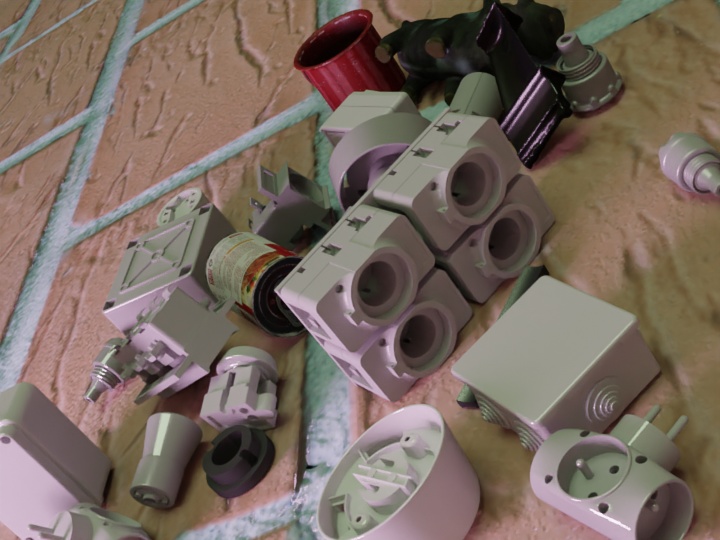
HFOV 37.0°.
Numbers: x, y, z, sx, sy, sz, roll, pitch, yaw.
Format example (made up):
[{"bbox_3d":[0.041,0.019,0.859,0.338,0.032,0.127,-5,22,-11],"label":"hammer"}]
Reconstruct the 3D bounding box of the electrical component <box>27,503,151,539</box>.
[{"bbox_3d":[-0.198,0.193,0.766,0.077,0.079,0.044,11,77,51],"label":"electrical component"}]

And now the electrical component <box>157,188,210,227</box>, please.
[{"bbox_3d":[-0.167,-0.047,1.077,0.055,0.047,0.055,-26,33,19],"label":"electrical component"}]

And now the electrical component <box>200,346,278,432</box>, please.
[{"bbox_3d":[-0.089,0.092,0.821,0.066,0.048,0.055,-19,44,29],"label":"electrical component"}]

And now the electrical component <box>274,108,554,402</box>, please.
[{"bbox_3d":[0.046,-0.011,0.760,0.186,0.105,0.060,-47,33,-15],"label":"electrical component"}]

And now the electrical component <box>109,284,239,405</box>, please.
[{"bbox_3d":[-0.154,0.059,0.869,0.078,0.063,0.121,-57,12,-28],"label":"electrical component"}]

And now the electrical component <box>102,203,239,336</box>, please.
[{"bbox_3d":[-0.173,0.005,1.007,0.109,0.056,0.108,-22,35,23],"label":"electrical component"}]

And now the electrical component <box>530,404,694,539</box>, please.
[{"bbox_3d":[0.143,0.104,0.572,0.079,0.044,0.077,-47,33,-15],"label":"electrical component"}]

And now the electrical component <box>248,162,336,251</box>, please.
[{"bbox_3d":[-0.064,-0.054,0.963,0.063,0.081,0.042,-50,25,24],"label":"electrical component"}]

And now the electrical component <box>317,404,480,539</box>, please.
[{"bbox_3d":[0.021,0.130,0.641,0.099,0.064,0.099,-26,33,19],"label":"electrical component"}]

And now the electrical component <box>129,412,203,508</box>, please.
[{"bbox_3d":[-0.149,0.147,0.815,0.044,0.044,0.065,-16,42,31],"label":"electrical component"}]

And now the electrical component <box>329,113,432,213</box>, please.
[{"bbox_3d":[0.024,-0.081,0.886,0.099,0.099,0.064,-28,39,15],"label":"electrical component"}]

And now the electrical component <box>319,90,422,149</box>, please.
[{"bbox_3d":[0.023,-0.124,0.973,0.096,0.061,0.061,12,57,52],"label":"electrical component"}]

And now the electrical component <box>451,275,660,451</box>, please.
[{"bbox_3d":[0.119,0.060,0.650,0.100,0.048,0.100,-44,32,-10],"label":"electrical component"}]

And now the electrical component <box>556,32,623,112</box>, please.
[{"bbox_3d":[0.179,-0.162,0.865,0.048,0.062,0.048,-26,33,19],"label":"electrical component"}]

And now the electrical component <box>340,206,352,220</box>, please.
[{"bbox_3d":[0.000,0.000,0.835,0.096,0.061,0.062,-50,33,-19],"label":"electrical component"}]

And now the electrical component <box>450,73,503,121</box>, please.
[{"bbox_3d":[0.095,-0.127,0.923,0.043,0.043,0.081,-9,42,38],"label":"electrical component"}]

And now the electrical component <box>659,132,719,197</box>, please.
[{"bbox_3d":[0.228,-0.067,0.720,0.035,0.035,0.061,-34,34,6],"label":"electrical component"}]

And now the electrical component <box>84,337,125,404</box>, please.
[{"bbox_3d":[-0.227,0.092,0.968,0.035,0.035,0.061,1,50,46],"label":"electrical component"}]

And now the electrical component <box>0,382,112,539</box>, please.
[{"bbox_3d":[-0.261,0.154,0.848,0.078,0.113,0.057,-26,30,19],"label":"electrical component"}]
